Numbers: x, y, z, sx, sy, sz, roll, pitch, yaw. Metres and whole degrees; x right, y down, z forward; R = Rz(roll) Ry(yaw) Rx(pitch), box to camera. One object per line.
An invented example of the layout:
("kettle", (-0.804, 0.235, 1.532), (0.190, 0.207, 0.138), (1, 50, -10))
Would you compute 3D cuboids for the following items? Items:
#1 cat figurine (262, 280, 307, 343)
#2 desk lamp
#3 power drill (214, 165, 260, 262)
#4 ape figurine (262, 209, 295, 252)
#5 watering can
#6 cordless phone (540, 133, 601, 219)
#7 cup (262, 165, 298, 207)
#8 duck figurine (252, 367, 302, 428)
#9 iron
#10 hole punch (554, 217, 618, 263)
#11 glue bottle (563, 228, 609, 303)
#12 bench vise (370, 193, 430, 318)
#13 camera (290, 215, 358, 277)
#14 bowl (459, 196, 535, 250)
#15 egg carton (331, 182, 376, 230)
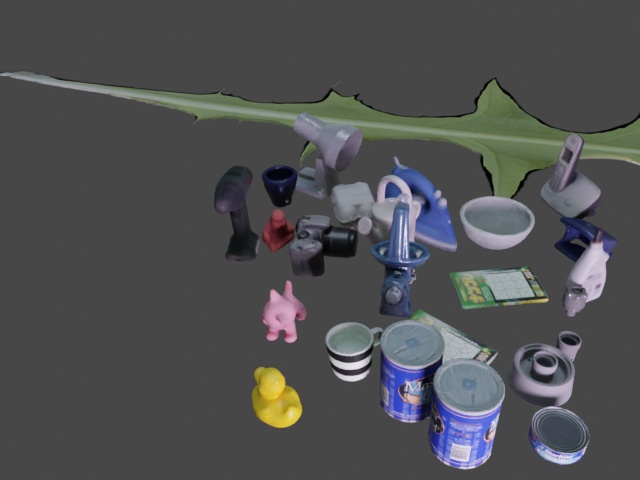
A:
("cat figurine", (-0.072, 0.133, 1.102), (0.067, 0.118, 0.128), (5, 37, 12))
("desk lamp", (0.007, -0.220, 1.494), (0.202, 0.214, 0.118), (21, 43, 29))
("power drill", (-0.188, -0.059, 1.295), (0.075, 0.209, 0.229), (-2, 36, 2))
("ape figurine", (-0.099, -0.030, 1.347), (0.078, 0.092, 0.076), (-3, 36, 1))
("watering can", (0.159, -0.050, 1.269), (0.100, 0.194, 0.173), (16, 40, 24))
("cordless phone", (0.615, -0.152, 1.381), (0.094, 0.185, 0.147), (-14, 38, -14))
("cup", (-0.099, -0.126, 1.474), (0.091, 0.095, 0.117), (-7, 37, -5))
("duck figurine", (-0.076, 0.256, 0.963), (0.078, 0.086, 0.104), (-28, 43, -30))
("iron", (0.244, -0.093, 1.366), (0.119, 0.142, 0.257), (-22, 40, -24))
("hole punch", (0.591, -0.009, 1.269), (0.101, 0.091, 0.108), (-19, 39, -21))
("glue bottle", (0.532, 0.049, 1.125), (0.078, 0.173, 0.037), (-14, 38, -15))
("bench vise", (0.167, 0.032, 1.136), (0.121, 0.220, 0.207), (-6, 36, -3))
("camera", (0.012, 0.005, 1.285), (0.136, 0.101, 0.143), (5, 37, 11))
("bowl", (0.403, -0.028, 1.323), (0.167, 0.075, 0.167), (-2, 36, 2))
("egg carton", (0.084, -0.087, 1.431), (0.107, 0.069, 0.150), (-8, 37, -6))
